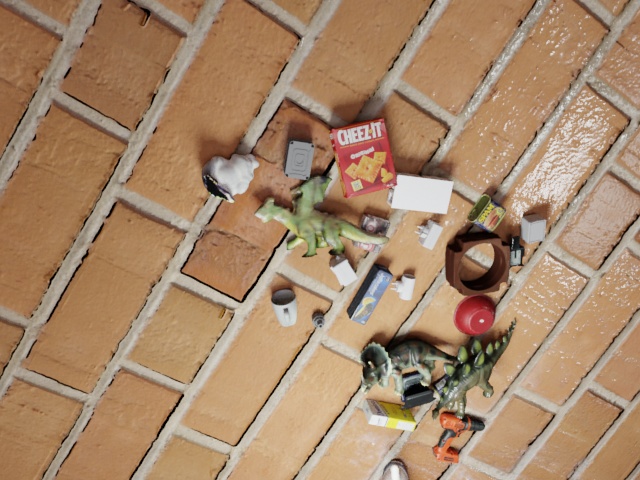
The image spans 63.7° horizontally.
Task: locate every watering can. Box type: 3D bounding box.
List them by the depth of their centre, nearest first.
[{"bbox_3d":[0.275,0.898,1.873,0.104,0.227,0.343,2,108,9],"label":"watering can"}]

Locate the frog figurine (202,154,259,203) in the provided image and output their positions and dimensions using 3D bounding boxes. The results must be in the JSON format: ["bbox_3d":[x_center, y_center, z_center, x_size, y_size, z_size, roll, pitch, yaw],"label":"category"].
[{"bbox_3d":[-0.263,-0.199,1.514,0.137,0.121,0.162,40,61,-11],"label":"frog figurine"}]

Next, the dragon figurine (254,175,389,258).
[{"bbox_3d":[0.005,-0.080,1.587,0.411,0.123,0.241,-7,100,-8],"label":"dragon figurine"}]
